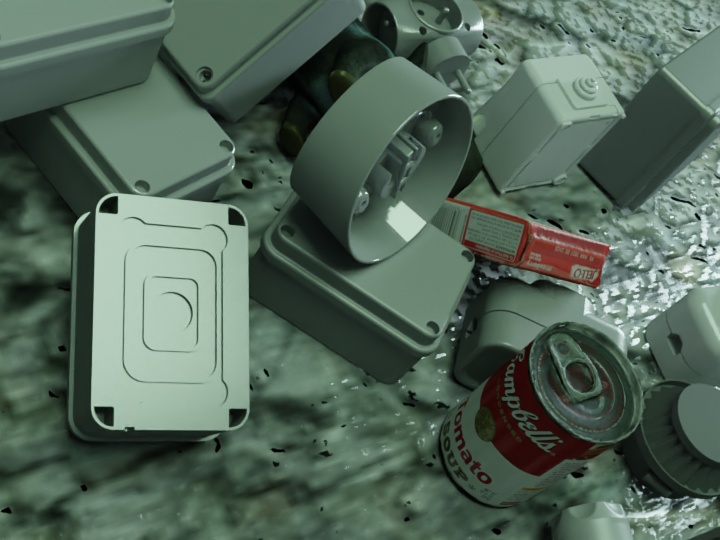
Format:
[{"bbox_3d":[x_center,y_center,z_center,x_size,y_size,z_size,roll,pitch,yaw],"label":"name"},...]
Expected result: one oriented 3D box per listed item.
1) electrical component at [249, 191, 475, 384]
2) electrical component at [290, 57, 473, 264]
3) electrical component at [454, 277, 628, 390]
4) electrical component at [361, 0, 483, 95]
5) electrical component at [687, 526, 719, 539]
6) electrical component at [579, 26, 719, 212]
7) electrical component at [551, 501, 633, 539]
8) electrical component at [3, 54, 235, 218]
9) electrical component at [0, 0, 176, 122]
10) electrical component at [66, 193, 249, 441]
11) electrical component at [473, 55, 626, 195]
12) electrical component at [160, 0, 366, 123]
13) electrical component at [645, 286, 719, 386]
[{"bbox_3d":[0.000,0.000,0.613,0.113,0.057,0.078,34,50,-5],"label":"electrical component"},{"bbox_3d":[0.013,-0.058,0.558,0.064,0.099,0.099,42,50,11],"label":"electrical component"},{"bbox_3d":[0.109,0.048,0.642,0.095,0.053,0.059,25,51,-12],"label":"electrical component"},{"bbox_3d":[0.051,-0.153,0.749,0.077,0.044,0.079,-13,67,-34],"label":"electrical component"},{"bbox_3d":[0.239,0.166,0.589,0.063,0.121,0.078,37,50,-5],"label":"electrical component"},{"bbox_3d":[0.228,-0.110,0.773,0.056,0.108,0.109,47,50,10],"label":"electrical component"},{"bbox_3d":[0.130,0.160,0.586,0.043,0.043,0.062,5,59,-25],"label":"electrical component"},{"bbox_3d":[-0.132,-0.075,0.592,0.078,0.057,0.113,-33,79,-39],"label":"electrical component"},{"bbox_3d":[-0.159,-0.129,0.536,0.113,0.057,0.078,-25,74,-37],"label":"electrical component"},{"bbox_3d":[-0.099,0.025,0.525,0.078,0.057,0.113,5,76,-26],"label":"electrical component"},{"bbox_3d":[0.125,-0.105,0.722,0.062,0.096,0.061,-12,66,-34],"label":"electrical component"},{"bbox_3d":[-0.072,-0.160,0.610,0.109,0.056,0.108,-40,75,1],"label":"electrical component"},{"bbox_3d":[0.248,0.041,0.716,0.095,0.059,0.053,-4,62,-30],"label":"electrical component"}]
